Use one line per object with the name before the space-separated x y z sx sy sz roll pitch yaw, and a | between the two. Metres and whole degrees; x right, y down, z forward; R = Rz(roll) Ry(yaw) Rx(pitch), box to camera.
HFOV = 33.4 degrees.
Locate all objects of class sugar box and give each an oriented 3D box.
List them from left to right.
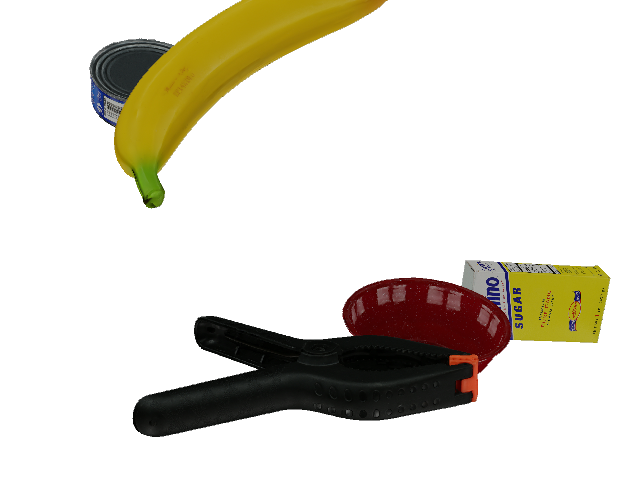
sugar box | 0.263 0.077 1.326 0.176 0.093 0.048 1 19 -11

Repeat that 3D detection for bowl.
bowl | 0.100 0.097 1.030 0.162 0.055 0.162 3 27 -2

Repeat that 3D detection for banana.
banana | -0.044 -0.090 0.561 0.070 0.197 0.037 33 -27 21

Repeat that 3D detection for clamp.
clamp | -0.005 0.083 0.696 0.210 0.036 0.164 -1 16 1

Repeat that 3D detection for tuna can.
tuna can | -0.141 -0.124 0.856 0.086 0.034 0.086 5 44 -5
